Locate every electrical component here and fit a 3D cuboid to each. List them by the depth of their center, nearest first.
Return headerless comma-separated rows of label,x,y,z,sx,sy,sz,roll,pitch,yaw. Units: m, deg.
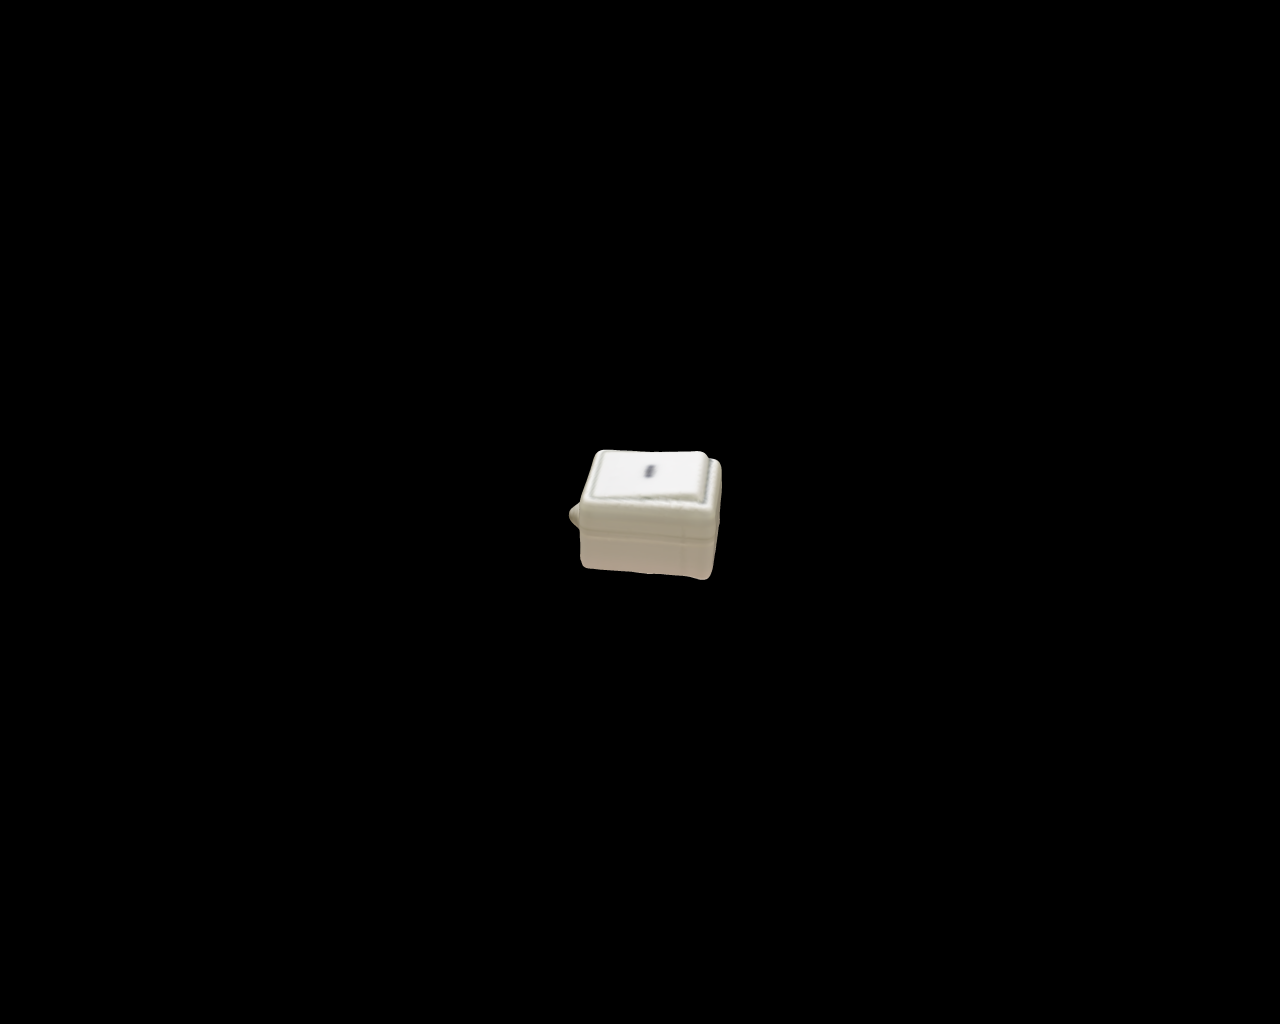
electrical component,0.001,-0.003,0.650,0.096,0.061,0.062,5,36,7
